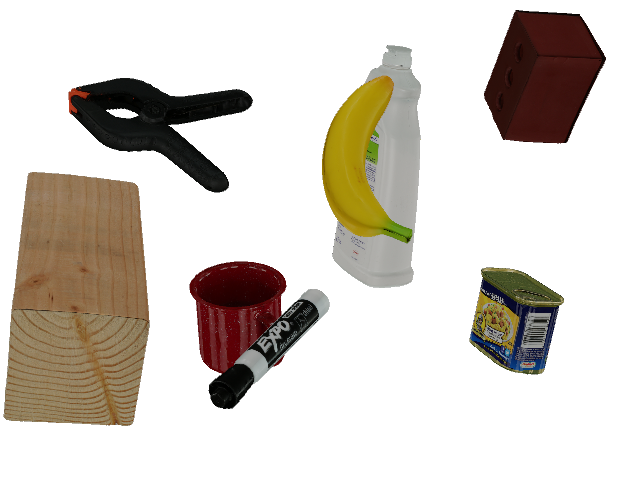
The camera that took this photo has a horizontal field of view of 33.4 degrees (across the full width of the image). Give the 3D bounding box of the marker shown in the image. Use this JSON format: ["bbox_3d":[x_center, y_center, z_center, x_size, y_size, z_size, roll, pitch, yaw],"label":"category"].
[{"bbox_3d":[-0.030,0.063,0.633,0.020,0.020,0.120,0,24,30],"label":"marker"}]

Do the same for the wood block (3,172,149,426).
[{"bbox_3d":[-0.181,0.036,0.795,0.090,0.091,0.206,6,27,-15],"label":"wood block"}]

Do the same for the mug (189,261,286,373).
[{"bbox_3d":[-0.071,0.082,1.032,0.093,0.081,0.117,-21,34,-35],"label":"mug"}]

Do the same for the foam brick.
[{"bbox_3d":[0.154,-0.114,0.745,0.051,0.053,0.078,-1,-43,-15],"label":"foam brick"}]

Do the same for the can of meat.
[{"bbox_3d":[0.207,0.086,1.140,0.057,0.084,0.102,2,18,-24],"label":"can of meat"}]

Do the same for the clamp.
[{"bbox_3d":[-0.148,-0.118,1.006,0.171,0.120,0.039,22,-42,1],"label":"clamp"}]

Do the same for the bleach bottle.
[{"bbox_3d":[0.071,-0.082,1.157,0.067,0.251,0.103,-5,24,-31],"label":"bleach bottle"}]

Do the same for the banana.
[{"bbox_3d":[0.035,-0.070,0.917,0.069,0.198,0.037,4,-39,-8],"label":"banana"}]
